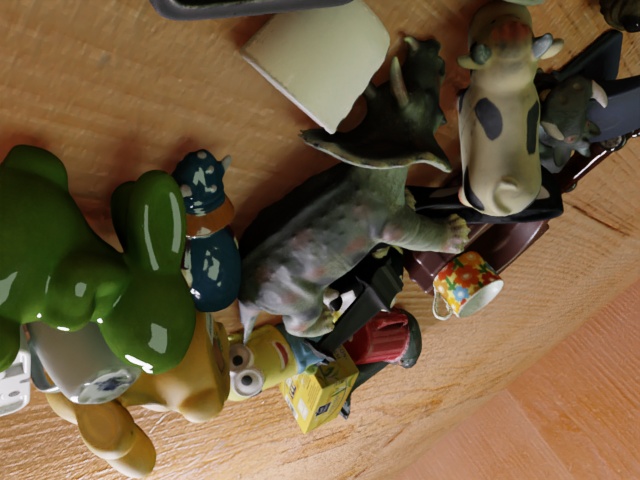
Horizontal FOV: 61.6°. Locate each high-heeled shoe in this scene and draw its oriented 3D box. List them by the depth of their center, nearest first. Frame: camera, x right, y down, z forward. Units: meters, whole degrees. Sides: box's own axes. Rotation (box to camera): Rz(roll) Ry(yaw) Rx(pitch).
[{"bbox_3d":[0.143,-0.013,0.614,0.249,0.145,0.086,-40,150,5],"label":"high-heeled shoe"}]

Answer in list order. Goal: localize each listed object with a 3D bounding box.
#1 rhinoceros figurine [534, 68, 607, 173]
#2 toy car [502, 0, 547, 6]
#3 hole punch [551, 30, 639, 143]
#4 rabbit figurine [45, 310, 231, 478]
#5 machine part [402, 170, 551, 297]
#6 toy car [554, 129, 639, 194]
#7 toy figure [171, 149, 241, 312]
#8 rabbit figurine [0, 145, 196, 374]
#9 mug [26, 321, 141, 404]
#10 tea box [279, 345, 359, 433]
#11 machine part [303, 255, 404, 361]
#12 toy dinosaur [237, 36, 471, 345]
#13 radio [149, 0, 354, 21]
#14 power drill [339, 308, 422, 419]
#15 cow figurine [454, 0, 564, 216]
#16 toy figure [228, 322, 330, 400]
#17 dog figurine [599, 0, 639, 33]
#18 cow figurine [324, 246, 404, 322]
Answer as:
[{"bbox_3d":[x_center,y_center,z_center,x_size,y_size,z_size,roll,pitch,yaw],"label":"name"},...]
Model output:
[{"bbox_3d":[0.250,-0.124,0.595,0.073,0.112,0.190,-35,161,5],"label":"rhinoceros figurine"},{"bbox_3d":[0.132,-0.220,0.400,0.202,0.056,0.073,-12,143,-34],"label":"toy car"},{"bbox_3d":[0.342,-0.169,0.656,0.116,0.092,0.142,-37,154,10],"label":"hole punch"},{"bbox_3d":[-0.177,0.137,0.516,0.173,0.162,0.121,-8,144,-2],"label":"rabbit figurine"},{"bbox_3d":[0.219,-0.014,0.751,0.201,0.087,0.201,13,125,-51],"label":"machine part"},{"bbox_3d":[0.387,-0.119,0.783,0.089,0.053,0.202,-24,160,-33],"label":"toy car"},{"bbox_3d":[-0.100,-0.007,0.452,0.058,0.064,0.154,3,126,6],"label":"toy figure"},{"bbox_3d":[-0.159,0.024,0.377,0.170,0.121,0.159,35,70,-33],"label":"rabbit figurine"},{"bbox_3d":[-0.201,0.086,0.445,0.109,0.107,0.080,-41,148,5],"label":"mug"},{"bbox_3d":[-0.007,0.217,0.838,0.068,0.098,0.169,-18,147,-27],"label":"tea box"},{"bbox_3d":[0.043,0.085,0.634,0.139,0.039,0.084,-44,145,-9],"label":"machine part"},{"bbox_3d":[-0.006,-0.002,0.521,0.405,0.131,0.192,-43,137,22],"label":"toy dinosaur"},{"bbox_3d":[-0.018,-0.219,0.231,0.131,0.073,0.229,-15,145,-30],"label":"radio"},{"bbox_3d":[0.104,0.230,0.973,0.207,0.086,0.231,-29,147,-15],"label":"power drill"},{"bbox_3d":[0.164,-0.117,0.493,0.086,0.127,0.194,-4,104,7],"label":"cow figurine"},{"bbox_3d":[-0.054,0.154,0.720,0.180,0.082,0.089,-23,146,-25],"label":"toy figure"},{"bbox_3d":[0.379,-0.293,0.523,0.191,0.121,0.172,-5,107,-15],"label":"dog figurine"},{"bbox_3d":[0.036,0.056,0.682,0.167,0.068,0.098,-14,139,-37],"label":"cow figurine"}]
